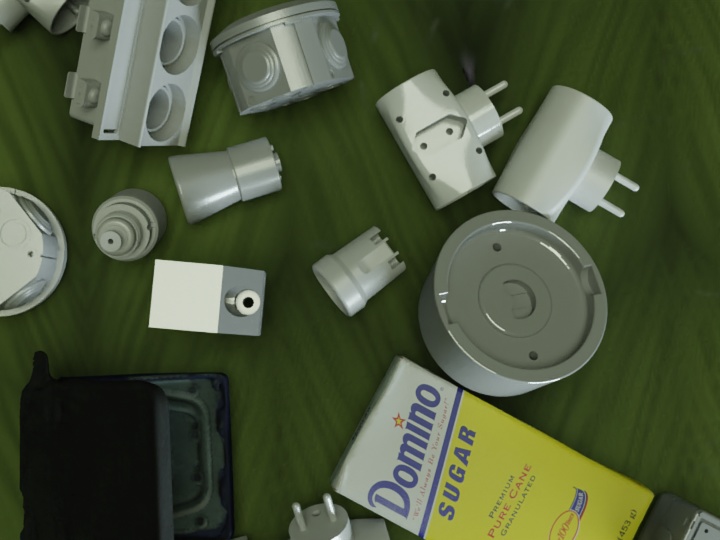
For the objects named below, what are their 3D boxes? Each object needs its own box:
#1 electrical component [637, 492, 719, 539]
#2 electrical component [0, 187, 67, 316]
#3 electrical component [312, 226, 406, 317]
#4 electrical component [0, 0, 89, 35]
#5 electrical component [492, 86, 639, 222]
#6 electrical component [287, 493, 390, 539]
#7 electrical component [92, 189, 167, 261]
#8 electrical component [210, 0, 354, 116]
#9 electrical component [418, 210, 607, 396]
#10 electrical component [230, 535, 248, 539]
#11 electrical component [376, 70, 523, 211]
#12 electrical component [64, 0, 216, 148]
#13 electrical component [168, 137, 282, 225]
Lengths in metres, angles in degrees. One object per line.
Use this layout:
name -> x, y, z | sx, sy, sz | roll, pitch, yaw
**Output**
electrical component -> 0.220, 0.186, 0.660 | 0.096, 0.061, 0.061 | 28, 87, -9
electrical component -> -0.223, -0.012, 0.653 | 0.080, 0.051, 0.080 | 0, 88, -2
electrical component -> 0.000, 0.000, 0.667 | 0.046, 0.040, 0.040 | -37, 90, -9
electrical component -> -0.216, -0.174, 0.663 | 0.077, 0.043, 0.079 | 43, 87, 0
electrical component -> 0.136, -0.062, 0.672 | 0.079, 0.043, 0.077 | 30, 87, -1
electrical component -> -0.020, 0.168, 0.649 | 0.077, 0.043, 0.079 | -16, 117, -3
electrical component -> -0.141, -0.025, 0.646 | 0.040, 0.078, 0.040 | 0, 103, 0
electrical component -> -0.046, -0.129, 0.650 | 0.080, 0.080, 0.051 | -19, 94, -3
electrical component -> 0.087, 0.025, 0.653 | 0.108, 0.060, 0.108 | 5, 67, -13
electrical component -> -0.085, 0.198, 0.627 | 0.062, 0.096, 0.061 | -15, 89, -3
electrical component -> 0.063, -0.089, 0.670 | 0.079, 0.043, 0.077 | -30, 89, -4
electrical component -> -0.129, -0.140, 0.640 | 0.063, 0.079, 0.121 | 21, 106, 25
electrical component -> -0.081, -0.058, 0.666 | 0.065, 0.044, 0.044 | -17, 89, -7
